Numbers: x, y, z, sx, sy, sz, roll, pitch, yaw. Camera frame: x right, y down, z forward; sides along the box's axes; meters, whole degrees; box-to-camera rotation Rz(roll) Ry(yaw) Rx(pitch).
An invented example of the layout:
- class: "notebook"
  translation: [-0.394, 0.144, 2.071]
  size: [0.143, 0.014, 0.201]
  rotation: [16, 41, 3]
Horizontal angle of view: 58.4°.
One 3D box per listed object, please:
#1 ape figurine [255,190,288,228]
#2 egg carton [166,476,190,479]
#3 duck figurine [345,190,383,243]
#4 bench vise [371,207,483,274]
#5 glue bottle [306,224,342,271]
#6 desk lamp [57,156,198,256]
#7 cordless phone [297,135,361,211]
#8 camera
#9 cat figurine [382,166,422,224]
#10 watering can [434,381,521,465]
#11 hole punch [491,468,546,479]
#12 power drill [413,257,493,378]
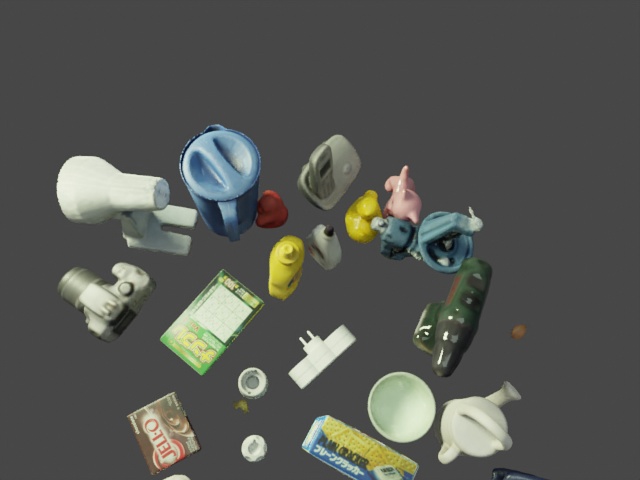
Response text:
- class: "ape figurine"
  translation: [-0.100, -0.063, 1.130]
  size: [0.076, 0.092, 0.078]
  rotation: [34, 72, 6]
- class: "egg carton"
  translation: [-0.273, 0.466, 0.954]
  size: [0.150, 0.069, 0.107]
  rotation: [-25, 76, -12]
- class: "duck figurine"
  translation: [0.093, -0.050, 1.146]
  size: [0.077, 0.086, 0.104]
  rotation: [14, 71, 0]
- class: "bench vise"
  translation: [0.204, 0.000, 1.069]
  size: [0.207, 0.220, 0.121]
  rotation: [-1, 72, -5]
- class: "glue bottle"
  translation: [0.010, 0.004, 1.075]
  size: [0.037, 0.173, 0.078]
  rotation: [-42, 80, -16]
- class: "desk lamp"
  translation: [-0.342, -0.064, 1.045]
  size: [0.203, 0.213, 0.118]
  rotation: [8, 71, -2]
- class: "cordless phone"
  translation: [0.023, -0.153, 1.121]
  size: [0.094, 0.185, 0.148]
  rotation: [32, 72, 6]
- class: "camera"
  translation: [-0.398, 0.093, 1.048]
  size: [0.136, 0.101, 0.143]
  rotation: [32, 72, 6]
- class: "cat figurine"
  translation: [0.168, -0.086, 1.148]
  size: [0.067, 0.118, 0.128]
  rotation: [6, 71, -3]
- class: "watering can"
  translation: [0.272, 0.315, 0.986]
  size: [0.101, 0.194, 0.173]
  rotation: [25, 72, 4]
- class: "hole punch"
  translation: [0.359, 0.460, 1.000]
  size: [0.108, 0.091, 0.101]
  rotation: [12, 71, -1]
- class: "power drill"
  translation: [0.234, 0.149, 1.029]
  size: [0.075, 0.208, 0.230]
  rotation: [25, 72, 4]
